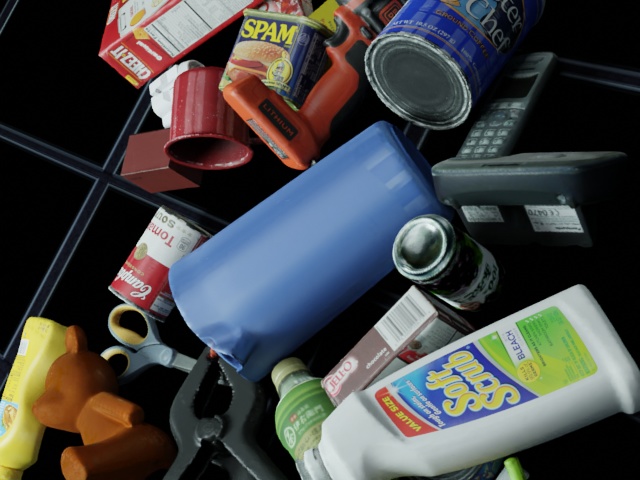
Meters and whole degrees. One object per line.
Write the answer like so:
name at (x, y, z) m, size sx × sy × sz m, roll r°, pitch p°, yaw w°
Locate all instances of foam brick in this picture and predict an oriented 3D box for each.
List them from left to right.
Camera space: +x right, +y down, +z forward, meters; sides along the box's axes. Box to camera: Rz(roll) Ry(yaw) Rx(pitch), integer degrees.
foam brick at (-0.170, -0.088, 1.168) m, size 0.078 × 0.052 × 0.051 m, roll -4°, pitch 66°, yaw 36°

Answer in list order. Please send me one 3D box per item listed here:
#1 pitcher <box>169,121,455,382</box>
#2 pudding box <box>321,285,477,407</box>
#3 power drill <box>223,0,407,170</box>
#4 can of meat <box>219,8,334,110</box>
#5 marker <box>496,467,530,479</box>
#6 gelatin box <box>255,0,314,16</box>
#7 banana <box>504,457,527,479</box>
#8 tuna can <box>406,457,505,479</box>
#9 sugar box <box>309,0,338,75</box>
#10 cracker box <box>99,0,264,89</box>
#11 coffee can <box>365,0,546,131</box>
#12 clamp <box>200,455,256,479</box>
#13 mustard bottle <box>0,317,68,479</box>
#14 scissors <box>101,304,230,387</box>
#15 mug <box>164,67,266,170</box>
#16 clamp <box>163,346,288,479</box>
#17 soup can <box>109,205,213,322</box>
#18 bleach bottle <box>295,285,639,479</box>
pitcher at (-0.006, 0.001, 0.955) m, size 0.243 × 0.144 × 0.149 m, roll -37°, pitch 69°, yaw 13°
pudding box at (0.069, 0.100, 0.863) m, size 0.113 × 0.089 × 0.039 m, roll -45°, pitch 50°, yaw 10°
power drill at (0.003, -0.171, 0.975) m, size 0.187 × 0.184 × 0.057 m, roll -43°, pitch 9°, yaw -7°
can of meat at (-0.042, -0.173, 1.045) m, size 0.102 × 0.057 × 0.084 m, roll 17°, pitch 85°, yaw 38°
marker at (0.117, 0.221, 0.813) m, size 0.121 × 0.020 × 0.020 m, roll -54°, pitch 47°, yaw 3°
gelatin box at (-0.043, -0.235, 1.156) m, size 0.073 × 0.030 × 0.089 m, roll -29°, pitch 53°, yaw 25°
banana at (0.109, 0.254, 0.785) m, size 0.070 × 0.037 × 0.198 m, roll 41°, pitch 99°, yaw 28°
tuna can at (0.104, 0.159, 0.844) m, size 0.086 × 0.033 × 0.086 m, roll -18°, pitch 59°, yaw 31°
sugar box at (0.030, -0.204, 1.073) m, size 0.176 × 0.048 × 0.093 m, roll -41°, pitch 51°, yaw 17°
cracker box at (-0.143, -0.288, 1.214) m, size 0.214 × 0.072 × 0.164 m, roll -30°, pitch 37°, yaw 25°
coffee can at (0.118, -0.178, 0.920) m, size 0.103 × 0.102 × 0.140 m, roll 10°, pitch 51°, yaw 41°
clamp at (-0.077, 0.248, 0.935) m, size 0.120 × 0.039 × 0.172 m, roll -45°, pitch 41°, yaw -11°
mustard bottle at (-0.315, 0.180, 1.142) m, size 0.096 × 0.058 × 0.191 m, roll -4°, pitch 65°, yaw 60°
scissors at (-0.166, 0.132, 1.083) m, size 0.202 × 0.016 × 0.096 m, roll 35°, pitch 94°, yaw 42°
mug at (-0.102, -0.127, 1.111) m, size 0.117 × 0.093 × 0.081 m, roll 2°, pitch 72°, yaw -3°
clamp at (-0.082, 0.178, 0.946) m, size 0.165 × 0.036 × 0.210 m, roll -11°, pitch 46°, yaw 19°
soup can at (-0.161, 0.024, 1.097) m, size 0.069 × 0.068 × 0.102 m, roll 31°, pitch 88°, yaw 43°
bleach bottle at (0.103, 0.128, 0.787) m, size 0.251 × 0.068 × 0.102 m, roll -26°, pitch 50°, yaw 3°
